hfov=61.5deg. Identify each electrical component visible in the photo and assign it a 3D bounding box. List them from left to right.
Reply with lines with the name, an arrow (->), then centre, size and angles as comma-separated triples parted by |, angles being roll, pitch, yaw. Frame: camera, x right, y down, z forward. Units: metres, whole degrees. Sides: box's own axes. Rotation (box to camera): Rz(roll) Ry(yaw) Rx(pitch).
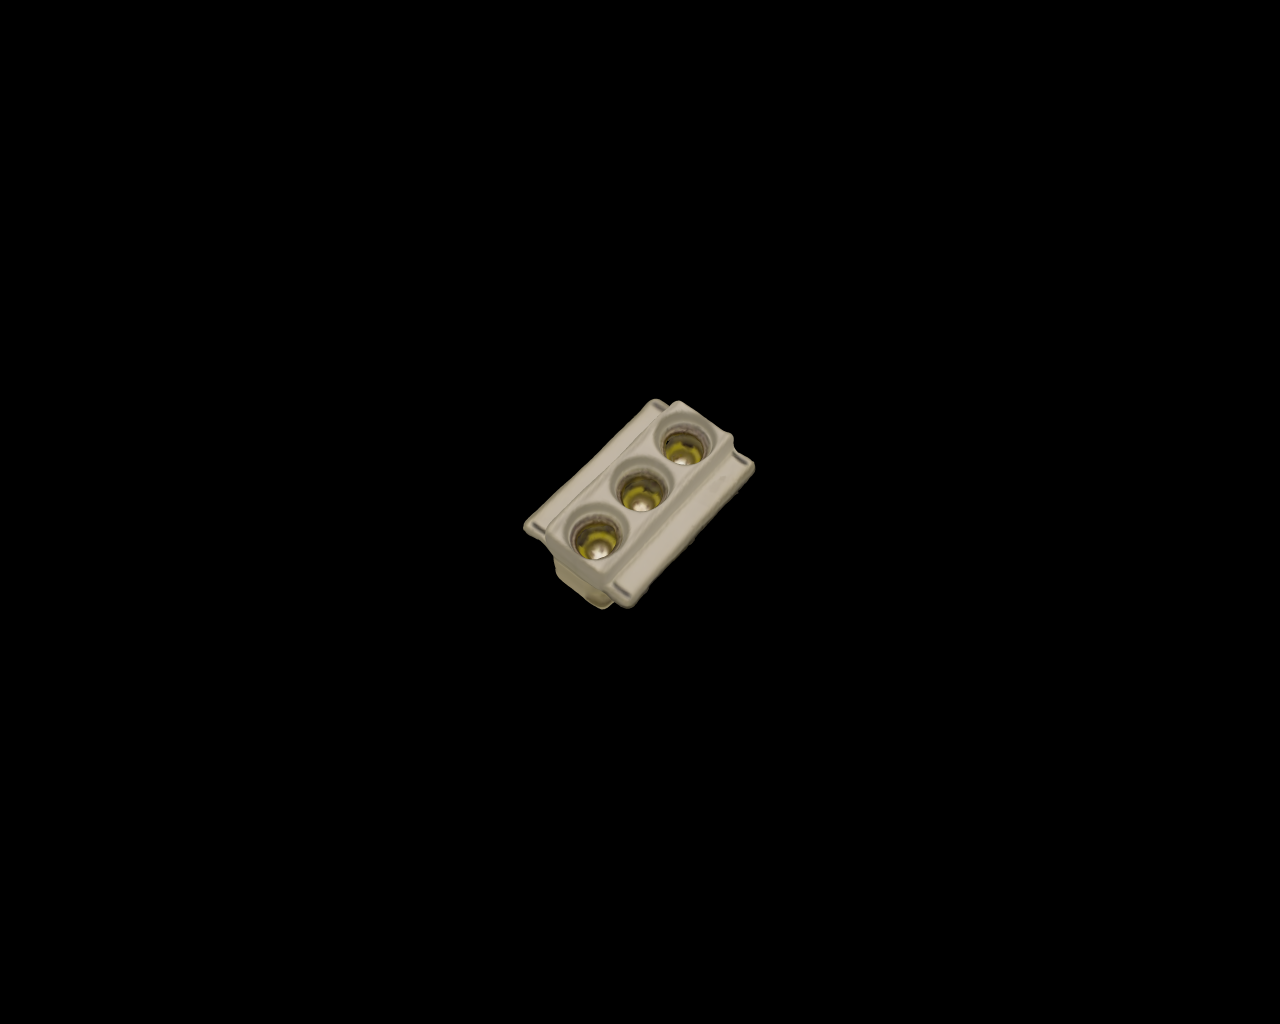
electrical component -> 0.001, -0.003, 0.650 | 0.079, 0.121, 0.063 | 36, -24, 18
